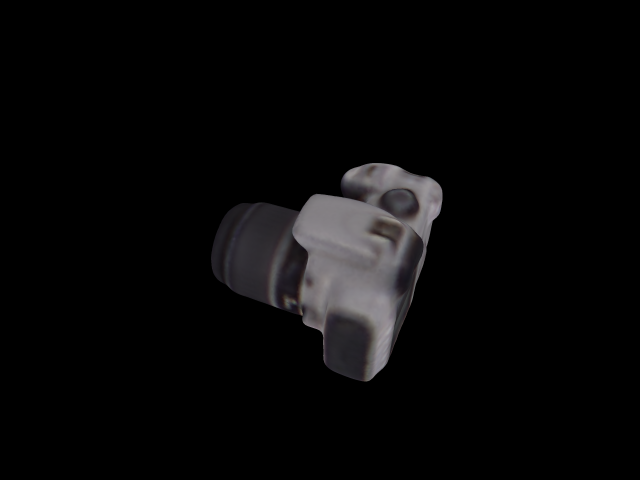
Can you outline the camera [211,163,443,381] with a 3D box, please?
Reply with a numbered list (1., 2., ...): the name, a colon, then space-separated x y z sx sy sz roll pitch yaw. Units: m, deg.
1. camera: 0.004 0.001 0.400 0.136 0.101 0.143 17 51 14
